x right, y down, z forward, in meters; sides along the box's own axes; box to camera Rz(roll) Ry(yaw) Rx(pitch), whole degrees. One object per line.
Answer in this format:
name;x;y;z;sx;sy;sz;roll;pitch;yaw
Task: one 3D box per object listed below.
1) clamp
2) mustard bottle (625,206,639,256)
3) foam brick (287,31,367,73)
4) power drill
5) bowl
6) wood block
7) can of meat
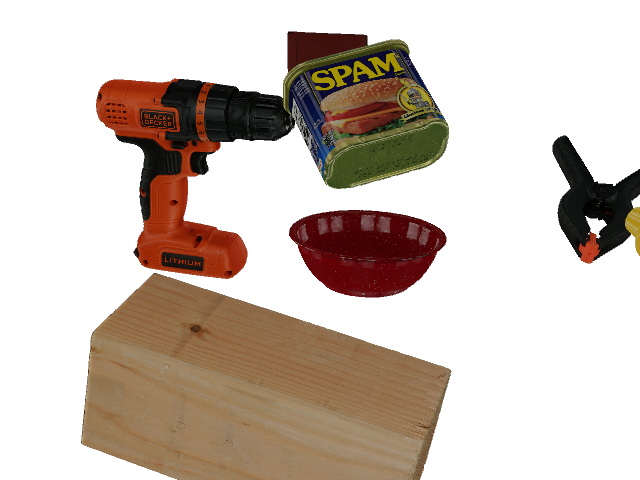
clamp;0.284;-0.048;1.121;0.120;0.039;0.171;17;45;20
mustard bottle;0.260;0.024;0.647;0.096;0.058;0.192;-22;34;-23
foam brick;0.007;-0.193;1.125;0.078;0.051;0.053;1;11;-11
power drill;-0.110;-0.058;0.988;0.184;0.188;0.057;8;31;15
bowl;0.048;0.017;1.097;0.162;0.055;0.162;2;18;-1
wood block;-0.034;0.105;0.670;0.206;0.090;0.090;18;28;12
can of meat;0.034;-0.091;0.785;0.102;0.084;0.057;-16;-31;-14
